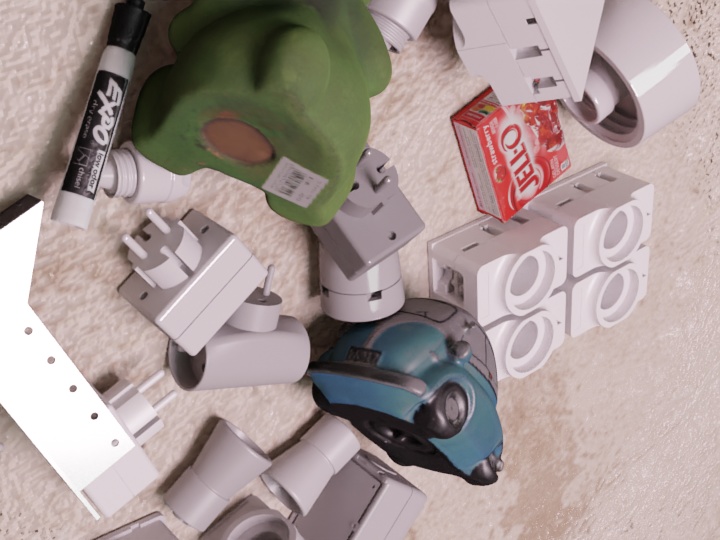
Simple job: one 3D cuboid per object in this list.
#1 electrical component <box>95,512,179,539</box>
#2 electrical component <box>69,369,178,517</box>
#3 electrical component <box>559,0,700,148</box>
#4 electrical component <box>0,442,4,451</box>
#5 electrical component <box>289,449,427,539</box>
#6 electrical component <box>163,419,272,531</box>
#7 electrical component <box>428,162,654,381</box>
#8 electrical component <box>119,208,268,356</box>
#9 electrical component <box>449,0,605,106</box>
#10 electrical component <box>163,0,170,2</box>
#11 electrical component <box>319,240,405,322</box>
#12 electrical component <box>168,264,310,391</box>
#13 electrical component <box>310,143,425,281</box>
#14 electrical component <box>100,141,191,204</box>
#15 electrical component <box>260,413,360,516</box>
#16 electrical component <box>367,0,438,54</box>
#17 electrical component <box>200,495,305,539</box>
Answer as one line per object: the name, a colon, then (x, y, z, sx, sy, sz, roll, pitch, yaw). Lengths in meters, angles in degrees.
electrical component: (-0.149, 0.215, 0.676, 0.100, 0.048, 0.099, -19, 123, -33)
electrical component: (-0.140, 0.088, 0.620, 0.077, 0.047, 0.065, -39, 132, -19)
electrical component: (0.172, -0.134, 0.741, 0.060, 0.108, 0.108, -39, 132, -11)
electrical component: (-0.221, 0.088, 0.552, 0.079, 0.043, 0.077, 34, 87, -45)
electrical component: (-0.005, 0.183, 0.777, 0.061, 0.062, 0.096, 32, 89, -45)
electrical component: (-0.094, 0.134, 0.690, 0.065, 0.044, 0.044, -49, 135, -5)
electrical component: (0.143, 0.003, 0.816, 0.186, 0.060, 0.105, -25, 126, -30)
electrical component: (-0.104, -0.004, 0.604, 0.065, 0.047, 0.076, -49, 135, -11)
electrical component: (0.081, -0.197, 0.628, 0.186, 0.060, 0.105, 51, 47, -43)
electrical component: (-0.101, -0.172, 0.523, 0.055, 0.048, 0.066, 21, 97, -53)
electrical component: (0.000, 0.000, 0.694, 0.055, 0.055, 0.047, -22, 120, -32)
electrical component: (-0.070, 0.034, 0.657, 0.077, 0.043, 0.079, 0, 110, -41)
electrical component: (-0.001, -0.048, 0.627, 0.047, 0.076, 0.083, -34, 87, -24)
electrical component: (-0.123, -0.052, 0.573, 0.061, 0.035, 0.035, -8, 116, -35)
electrical component: (-0.032, 0.131, 0.743, 0.065, 0.044, 0.044, -43, 133, -23)
electrical component: (0.016, -0.148, 0.639, 0.043, 0.043, 0.062, 29, 92, -46)
electrical component: (-0.059, 0.198, 0.717, 0.050, 0.089, 0.055, -38, 132, -21)
